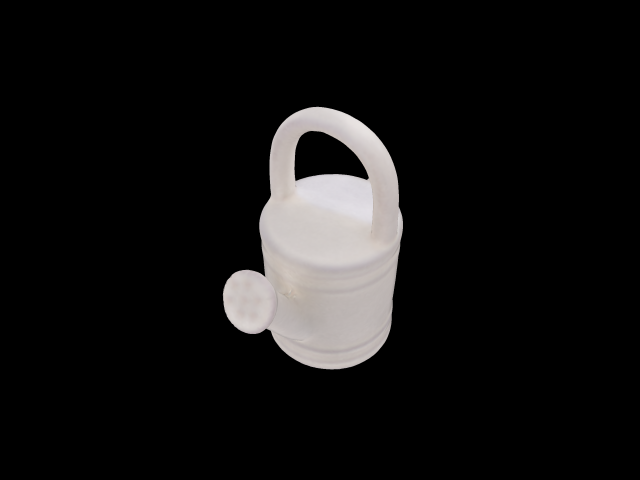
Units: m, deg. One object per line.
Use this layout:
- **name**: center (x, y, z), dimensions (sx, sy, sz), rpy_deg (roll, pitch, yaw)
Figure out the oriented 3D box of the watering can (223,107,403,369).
- **watering can**: center (0.006, 0.002, 0.399), dimensions (0.100, 0.194, 0.173), rpy_deg (9, 45, 9)
